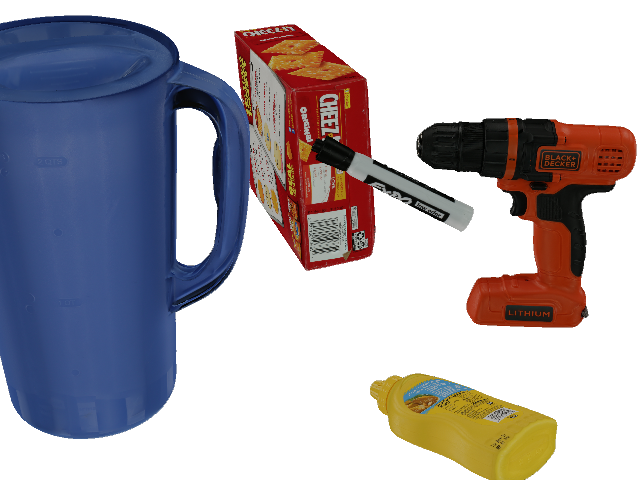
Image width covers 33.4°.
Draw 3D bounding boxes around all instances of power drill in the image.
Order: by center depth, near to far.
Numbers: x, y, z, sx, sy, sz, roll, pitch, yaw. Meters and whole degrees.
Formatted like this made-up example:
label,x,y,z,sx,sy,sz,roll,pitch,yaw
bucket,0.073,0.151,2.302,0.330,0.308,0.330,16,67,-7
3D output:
label,x,y,z,sx,sy,sz,roll,pitch,yaw
power drill,0.172,-0.016,0.933,0.184,0.188,0.057,3,27,4

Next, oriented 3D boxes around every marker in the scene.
label,x,y,z,sx,sy,sz,roll,pitch,yaw
marker,0.049,-0.040,0.739,0.121,0.020,0.020,26,-4,-8

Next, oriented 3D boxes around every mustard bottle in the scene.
label,x,y,z,sx,sy,sz,roll,pitch,yaw
mustard bottle,0.123,0.171,1.028,0.096,0.058,0.192,-18,25,-42

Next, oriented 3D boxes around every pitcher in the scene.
label,x,y,z,sx,sy,sz,roll,pitch,yaw
pitcher,-0.135,-0.003,0.641,0.144,0.243,0.149,-22,38,-34

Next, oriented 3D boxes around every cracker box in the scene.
label,x,y,z,sx,sy,sz,roll,pitch,yaw
cracker box,-0.016,-0.093,0.970,0.072,0.164,0.214,-10,25,-13
